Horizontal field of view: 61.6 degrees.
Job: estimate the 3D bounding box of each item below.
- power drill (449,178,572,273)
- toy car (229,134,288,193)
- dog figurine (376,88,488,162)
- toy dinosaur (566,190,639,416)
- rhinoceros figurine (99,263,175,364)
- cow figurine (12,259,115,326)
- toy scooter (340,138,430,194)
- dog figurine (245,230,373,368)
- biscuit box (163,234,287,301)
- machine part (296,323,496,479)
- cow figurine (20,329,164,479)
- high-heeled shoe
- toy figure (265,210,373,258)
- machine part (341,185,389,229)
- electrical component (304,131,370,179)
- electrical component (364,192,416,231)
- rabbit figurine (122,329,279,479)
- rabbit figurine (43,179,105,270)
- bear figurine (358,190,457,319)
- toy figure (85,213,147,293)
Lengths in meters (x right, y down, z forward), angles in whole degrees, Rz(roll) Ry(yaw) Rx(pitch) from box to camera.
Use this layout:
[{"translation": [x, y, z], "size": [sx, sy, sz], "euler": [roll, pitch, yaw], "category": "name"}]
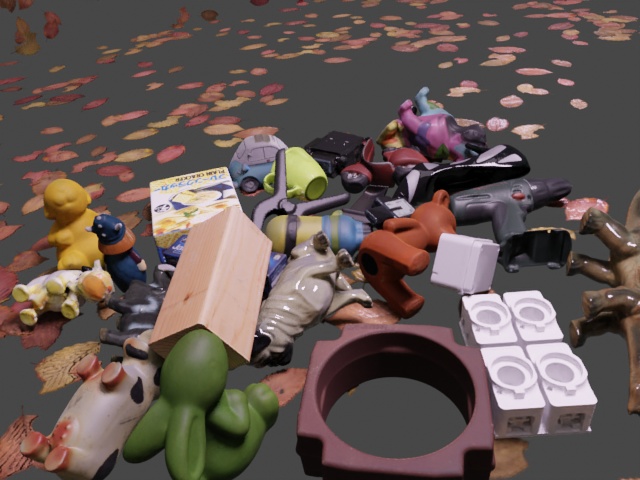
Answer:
[{"translation": [0.341, -0.039, 0.896], "size": [0.232, 0.085, 0.207], "euler": [-6, 38, 2], "category": "power drill"}, {"translation": [-0.122, -0.170, 1.141], "size": [0.162, 0.102, 0.109], "euler": [-11, 35, -4], "category": "toy car"}, {"translation": [0.247, -0.198, 1.131], "size": [0.219, 0.191, 0.108], "euler": [46, 49, 9], "category": "dog figurine"}, {"translation": [0.454, 0.036, 0.743], "size": [0.199, 0.105, 0.471], "euler": [15, 51, 13], "category": "toy dinosaur"}, {"translation": [-0.251, 0.105, 0.786], "size": [0.112, 0.073, 0.190], "euler": [-8, 35, 0], "category": "rhinoceros figurine"}, {"translation": [-0.379, 0.075, 0.835], "size": [0.167, 0.068, 0.098], "euler": [-11, 15, 15], "category": "cow figurine"}, {"translation": [0.134, -0.158, 1.095], "size": [0.184, 0.075, 0.135], "euler": [-4, 47, 10], "category": "toy scooter"}, {"translation": [-0.047, 0.084, 0.768], "size": [0.190, 0.121, 0.172], "euler": [-32, 15, -10], "category": "dog figurine"}, {"translation": [-0.152, 0.044, 0.869], "size": [0.203, 0.059, 0.063], "euler": [10, 37, 22], "category": "biscuit box"}, {"translation": [0.083, 0.191, 0.597], "size": [0.202, 0.087, 0.201], "euler": [-1, 34, 10], "category": "machine part"}, {"translation": [-0.234, 0.191, 0.633], "size": [0.086, 0.127, 0.195], "euler": [7, 51, 27], "category": "cow figurine"}, {"translation": [0.256, -0.099, 0.983], "size": [0.249, 0.086, 0.145], "euler": [-38, 48, -12], "category": "high-heeled shoe"}, {"translation": [-0.002, -0.005, 0.891], "size": [0.180, 0.089, 0.082], "euler": [-4, 28, 7], "category": "toy figure"}, {"translation": [0.083, -0.056, 0.998], "size": [0.084, 0.039, 0.139], "euler": [7, 38, 27], "category": "machine part"}, {"translation": [0.034, -0.186, 1.178], "size": [0.115, 0.058, 0.134], "euler": [14, 39, 30], "category": "electrical component"}, {"translation": [0.118, -0.035, 0.910], "size": [0.119, 0.047, 0.075], "euler": [-21, 56, -43], "category": "electrical component"}, {"translation": [-0.136, 0.178, 0.574], "size": [0.121, 0.170, 0.159], "euler": [10, 37, 23], "category": "rabbit figurine"}, {"translation": [-0.419, -0.036, 0.931], "size": [0.122, 0.173, 0.163], "euler": [-24, 42, -18], "category": "rabbit figurine"}, {"translation": [0.158, 0.013, 0.821], "size": [0.196, 0.120, 0.132], "euler": [-22, 41, -30], "category": "bear figurine"}, {"translation": [-0.320, 0.017, 0.852], "size": [0.064, 0.154, 0.058], "euler": [-19, 39, -16], "category": "toy figure"}]
